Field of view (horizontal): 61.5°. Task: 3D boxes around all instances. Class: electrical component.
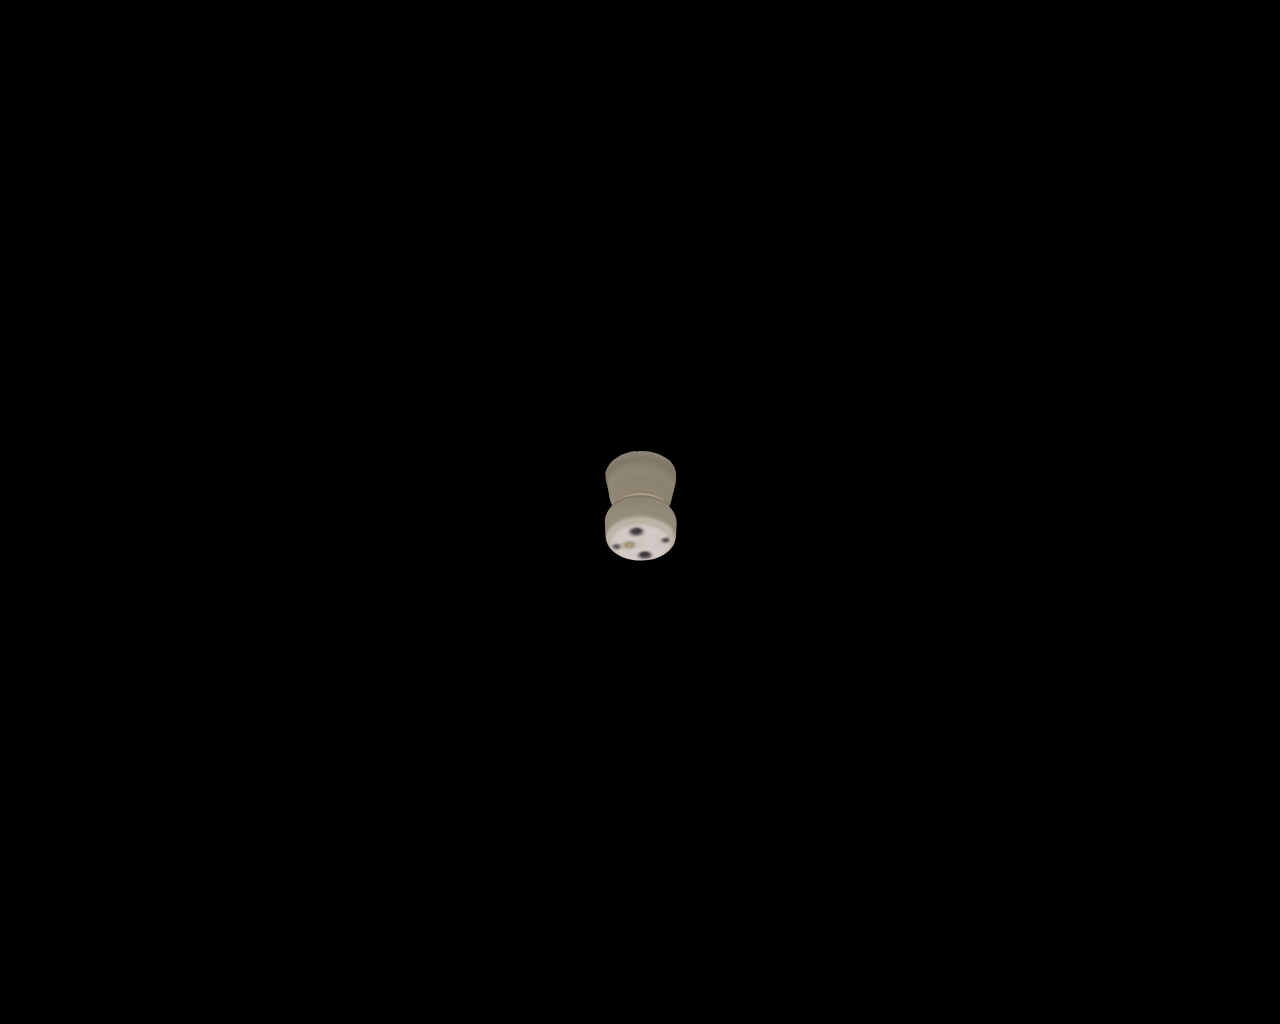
[{"bbox_3d":[0.001,-0.003,0.650,0.045,0.055,0.044,0,-39,0],"label":"electrical component"}]
